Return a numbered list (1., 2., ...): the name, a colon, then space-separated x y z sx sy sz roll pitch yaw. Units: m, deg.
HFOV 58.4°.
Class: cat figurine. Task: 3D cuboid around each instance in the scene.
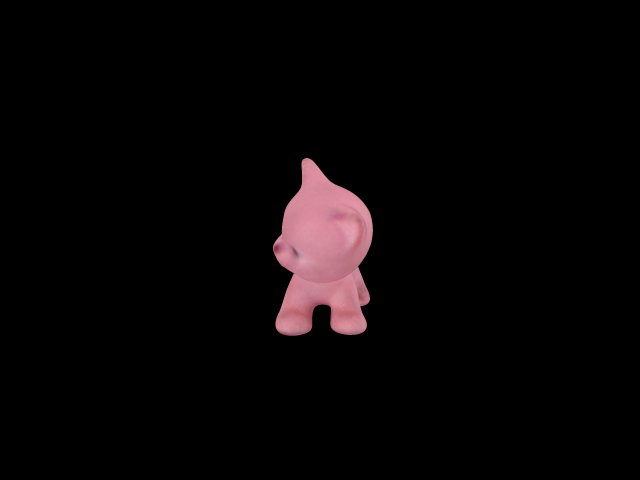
1. cat figurine: 0.004 0.001 0.400 0.067 0.118 0.128 0 11 3
